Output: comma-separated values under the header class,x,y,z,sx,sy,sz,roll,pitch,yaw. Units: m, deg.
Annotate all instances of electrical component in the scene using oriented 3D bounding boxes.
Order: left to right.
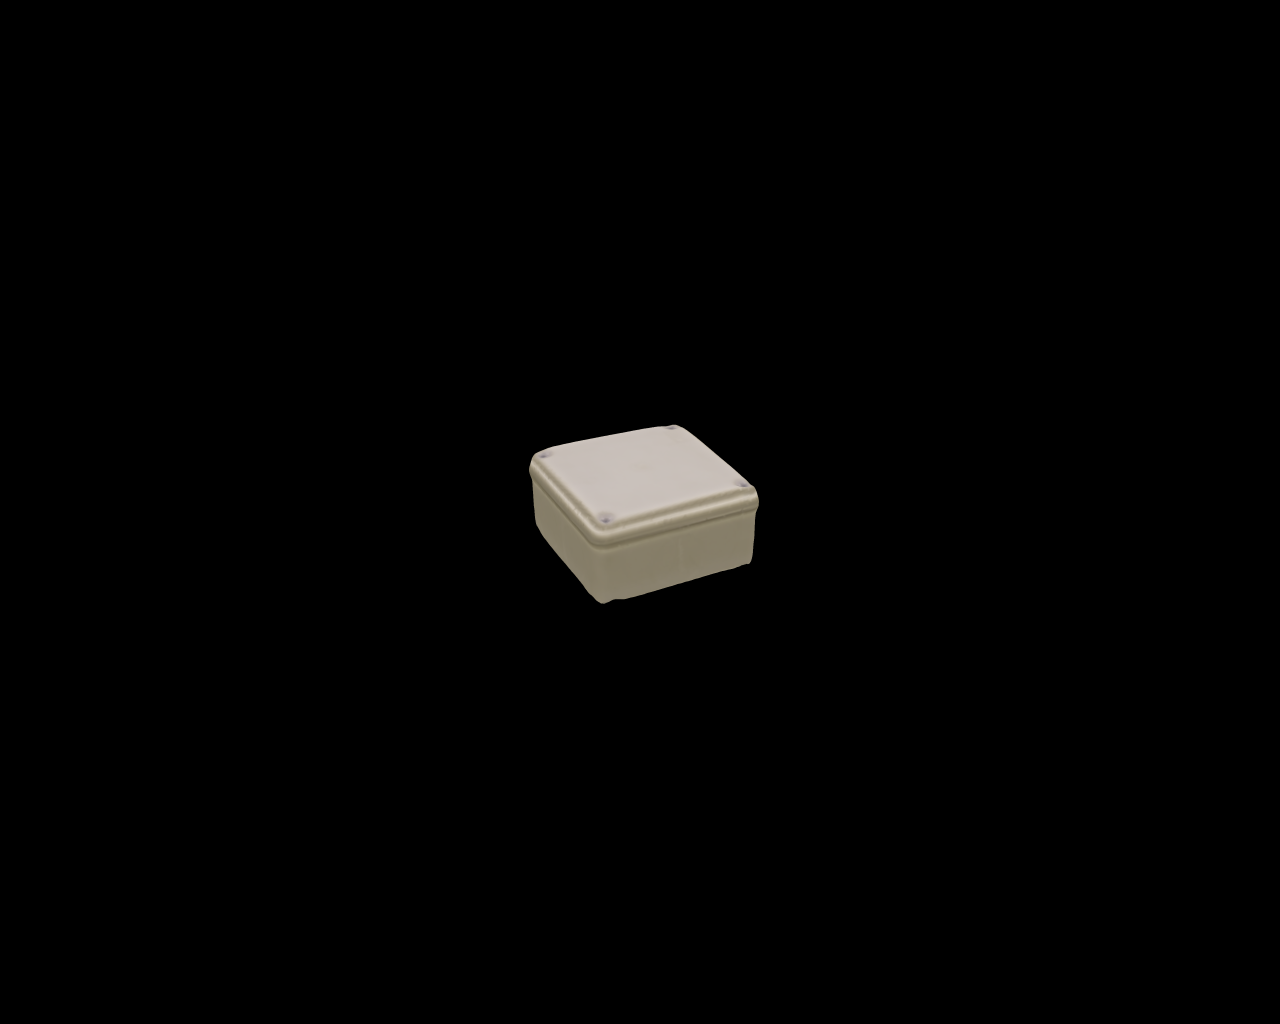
class,x,y,z,sx,sy,sz,roll,pitch,yaw
electrical component,0.001,-0.003,0.650,0.109,0.056,0.109,-13,32,-22
